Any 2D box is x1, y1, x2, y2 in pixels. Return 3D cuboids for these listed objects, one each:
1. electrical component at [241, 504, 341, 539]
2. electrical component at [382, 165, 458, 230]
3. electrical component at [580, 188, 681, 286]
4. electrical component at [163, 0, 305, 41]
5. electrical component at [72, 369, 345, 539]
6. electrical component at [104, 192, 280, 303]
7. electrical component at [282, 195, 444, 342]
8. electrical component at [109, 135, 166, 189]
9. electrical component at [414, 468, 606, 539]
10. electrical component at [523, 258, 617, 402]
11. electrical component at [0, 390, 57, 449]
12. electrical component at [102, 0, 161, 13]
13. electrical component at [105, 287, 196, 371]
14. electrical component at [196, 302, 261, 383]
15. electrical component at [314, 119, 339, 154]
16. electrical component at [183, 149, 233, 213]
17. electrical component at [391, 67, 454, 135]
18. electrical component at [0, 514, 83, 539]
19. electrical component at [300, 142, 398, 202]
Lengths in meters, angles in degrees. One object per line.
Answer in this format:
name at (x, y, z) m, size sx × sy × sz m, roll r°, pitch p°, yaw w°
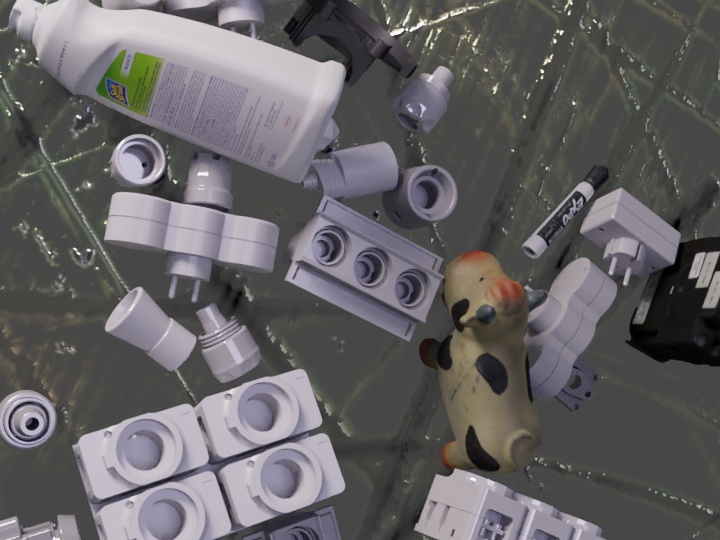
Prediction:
electrical component at (-0.049, 0.261, 0.880) m, size 0.079 × 0.063 × 0.121 m, roll -15°, pitch 93°, yaw -23°
electrical component at (0.054, -0.065, 0.950) m, size 0.055 × 0.047 × 0.055 m, roll 1°, pitch 87°, yaw -23°
electrical component at (0.254, -0.020, 1.023) m, size 0.083 × 0.047 × 0.075 m, roll 34°, pitch 58°, yaw -18°
electrical component at (-0.095, -0.212, 0.855) m, size 0.052 × 0.138 × 0.073 m, roll -4°, pitch 88°, yaw -63°
electrical component at (-0.117, 0.155, 0.845) m, size 0.186 × 0.060 × 0.105 m, roll -16°, pitch 79°, yaw -23°
electrical component at (-0.136, -0.012, 0.863) m, size 0.138 × 0.052 × 0.073 m, roll 12°, pitch 83°, yaw -22°
electrical component at (0.000, 0.000, 0.915) m, size 0.121 × 0.063 × 0.078 m, roll 27°, pitch 77°, yaw -20°
electrical component at (-0.178, -0.084, 0.853) m, size 0.040 × 0.046 × 0.040 m, roll 1°, pitch 87°, yaw -23°
electrical component at (0.139, 0.231, 0.948) m, size 0.150 × 0.089 × 0.061 m, roll 26°, pitch 78°, yaw -20°
electrical component at (0.174, 0.045, 0.993) m, size 0.074 × 0.052 × 0.138 m, roll 38°, pitch 74°, yaw -17°
electrical component at (-0.248, 0.113, 0.804) m, size 0.043 × 0.062 × 0.043 m, roll 1°, pitch 87°, yaw -23°
electrical component at (-0.176, -0.219, 0.850) m, size 0.044 × 0.065 × 0.044 m, roll 1°, pitch 87°, yaw -23°
electrical component at (-0.163, 0.050, 0.856) m, size 0.065 × 0.044 × 0.044 m, roll 41°, pitch 73°, yaw -21°
electrical component at (-0.111, 0.057, 0.876) m, size 0.043 × 0.043 × 0.062 m, roll -32°, pitch 99°, yaw -21°
electrical component at (-0.048, -0.131, 0.918) m, size 0.035 × 0.035 × 0.061 m, roll -45°, pitch 102°, yaw -19°
electrical component at (-0.123, -0.072, 0.880) m, size 0.040 × 0.040 × 0.046 m, roll 8°, pitch 79°, yaw -23°
electrical component at (0.060, -0.154, 0.960) m, size 0.043 × 0.043 × 0.062 m, roll 43°, pitch 71°, yaw -16°
electrical component at (-0.238, 0.214, 0.813) m, size 0.055 × 0.048 × 0.066 m, roll -15°, pitch 93°, yaw -15°
electrical component at (-0.013, -0.082, 0.925) m, size 0.081 × 0.043 × 0.043 m, roll -14°, pitch 93°, yaw -23°
